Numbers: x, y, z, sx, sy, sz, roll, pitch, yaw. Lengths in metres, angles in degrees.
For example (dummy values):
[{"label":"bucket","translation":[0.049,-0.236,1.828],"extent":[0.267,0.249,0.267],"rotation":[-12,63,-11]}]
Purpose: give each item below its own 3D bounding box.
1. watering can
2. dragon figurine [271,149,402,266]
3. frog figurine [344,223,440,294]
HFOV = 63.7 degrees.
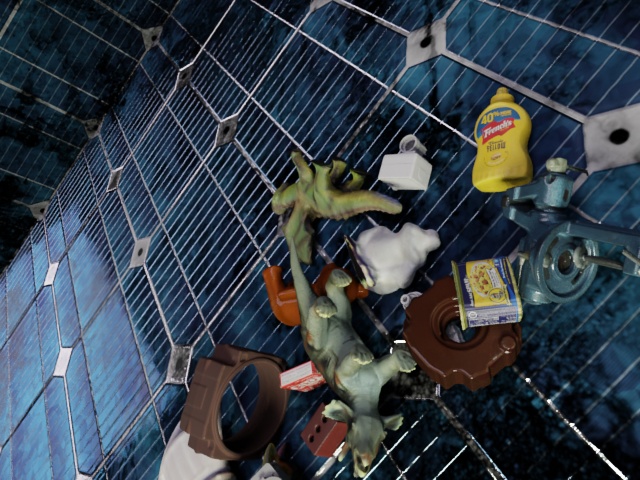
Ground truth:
[{"label":"watering can","translation":[-0.244,0.445,1.082],"extent":[0.228,0.103,0.345],"rotation":[39,103,46]},{"label":"dragon figurine","translation":[0.003,-0.057,1.135],"extent":[0.416,0.122,0.239],"rotation":[41,118,48]},{"label":"frog figurine","translation":[0.141,0.024,0.959],"extent":[0.160,0.120,0.140],"rotation":[-21,38,-8]}]
